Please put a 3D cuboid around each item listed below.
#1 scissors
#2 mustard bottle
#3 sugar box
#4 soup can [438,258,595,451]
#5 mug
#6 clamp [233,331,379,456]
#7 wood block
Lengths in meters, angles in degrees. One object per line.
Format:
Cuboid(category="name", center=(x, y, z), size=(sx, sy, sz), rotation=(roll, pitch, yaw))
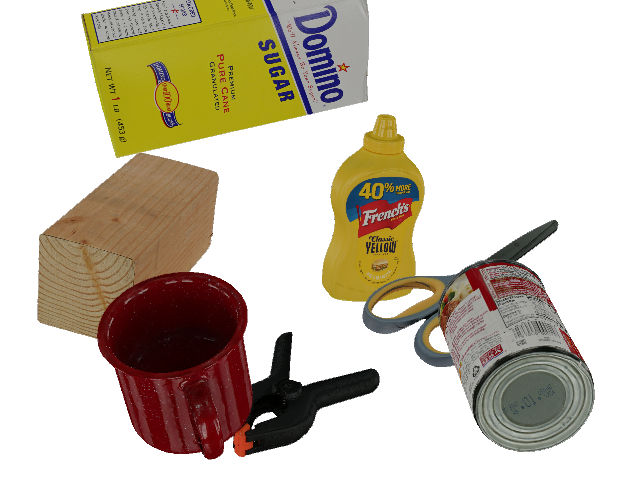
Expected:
Cuboid(category="scissors", center=(0.129, 0.040, 0.822), size=(0.201, 0.016, 0.096), rotation=(-17, 47, -22))
Cuboid(category="mustard bottle", center=(0.057, -0.034, 1.088), size=(0.096, 0.192, 0.058), rotation=(-2, 22, -17))
Cuboid(category="sugar box", center=(-0.057, -0.116, 0.691), size=(0.176, 0.048, 0.093), rotation=(-12, -40, -7))
Cuboid(category="soup can", center=(0.110, 0.063, 0.609), size=(0.068, 0.068, 0.102), rotation=(0, 26, -5))
Cuboid(category="mug", center=(-0.082, 0.087, 0.668), size=(0.093, 0.081, 0.117), rotation=(-19, 42, -15))
Cuboid(category="clamp", center=(-0.037, 0.149, 1.054), size=(0.120, 0.039, 0.171), rotation=(22, 34, 37))
Cuboid(category="wood block", center=(-0.175, 0.001, 1.004), size=(0.090, 0.091, 0.206), rotation=(15, 27, 9))
